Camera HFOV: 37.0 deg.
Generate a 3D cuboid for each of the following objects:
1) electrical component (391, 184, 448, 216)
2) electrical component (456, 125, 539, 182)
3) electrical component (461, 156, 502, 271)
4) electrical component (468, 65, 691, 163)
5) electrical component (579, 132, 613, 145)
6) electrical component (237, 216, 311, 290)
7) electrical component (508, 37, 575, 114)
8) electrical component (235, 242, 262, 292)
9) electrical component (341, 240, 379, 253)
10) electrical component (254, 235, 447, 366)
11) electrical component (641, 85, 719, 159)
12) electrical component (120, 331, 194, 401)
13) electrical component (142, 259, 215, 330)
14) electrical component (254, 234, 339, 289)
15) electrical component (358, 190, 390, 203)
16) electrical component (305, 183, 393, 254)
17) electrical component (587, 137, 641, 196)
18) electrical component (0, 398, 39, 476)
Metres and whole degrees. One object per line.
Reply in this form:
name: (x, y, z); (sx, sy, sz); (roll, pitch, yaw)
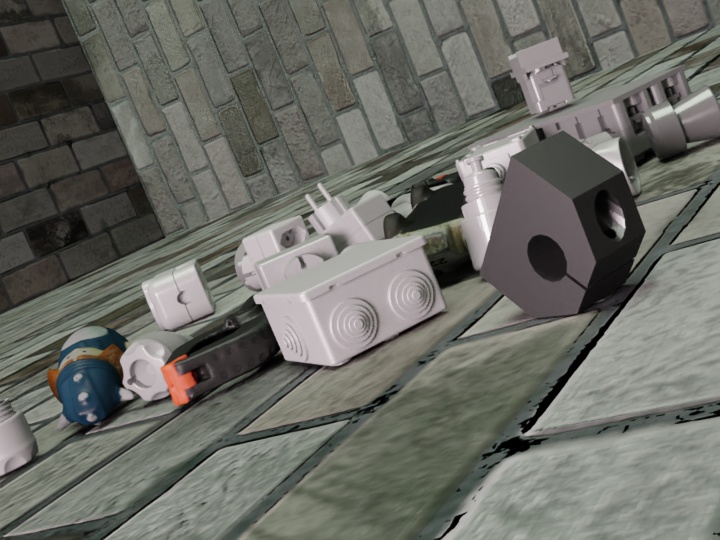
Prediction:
electrical component: (0.050, -0.045, 0.974); (0.079, 0.043, 0.077); (-27, 9, -26)
electrical component: (0.127, -0.081, 0.935); (0.062, 0.061, 0.096); (-19, 8, 21)
electrical component: (0.085, -0.035, 0.694); (0.040, 0.078, 0.040); (-15, -6, -2)
electrical component: (0.206, -0.123, 0.997); (0.105, 0.060, 0.186); (-28, 9, -34)
electrical component: (0.163, -0.076, 0.859); (0.077, 0.044, 0.079); (-22, 7, 1)
electrical component: (-0.081, -0.004, 0.981); (0.077, 0.065, 0.047); (-16, 10, 39)
electrical component: (0.174, -0.182, 1.024); (0.042, 0.063, 0.081); (-22, 6, 1)
electrical component: (-0.090, -0.008, 1.082); (0.047, 0.055, 0.055); (-10, 14, 44)
electrical component: (0.000, 0.000, 0.811); (0.040, 0.040, 0.078); (-26, 8, -25)
electrical component: (-0.006, 0.019, 0.660); (0.100, 0.048, 0.100); (-26, 8, -22)
electrical component: (0.261, -0.118, 0.868); (0.055, 0.045, 0.045); (-22, 8, 10)
electrical component: (-0.136, 0.063, 0.754); (0.043, 0.043, 0.062); (-19, 7, 25)
electrical component: (-0.189, 0.027, 1.121); (0.059, 0.053, 0.095); (-23, 8, -5)
electrical component: (-0.045, 0.005, 0.879); (0.066, 0.047, 0.077); (-24, 8, -9)
electrical component: (0.006, -0.059, 1.209); (0.044, 0.044, 0.065); (-17, 14, 35)
electrical component: (-0.020, -0.040, 0.940); (0.083, 0.075, 0.047); (-38, -4, 40)
electrical component: (0.153, -0.059, 0.766); (0.077, 0.044, 0.079); (-19, 8, 27)
electrical component: (-0.243, 0.103, 0.710); (0.043, 0.062, 0.043); (-22, 8, 3)
